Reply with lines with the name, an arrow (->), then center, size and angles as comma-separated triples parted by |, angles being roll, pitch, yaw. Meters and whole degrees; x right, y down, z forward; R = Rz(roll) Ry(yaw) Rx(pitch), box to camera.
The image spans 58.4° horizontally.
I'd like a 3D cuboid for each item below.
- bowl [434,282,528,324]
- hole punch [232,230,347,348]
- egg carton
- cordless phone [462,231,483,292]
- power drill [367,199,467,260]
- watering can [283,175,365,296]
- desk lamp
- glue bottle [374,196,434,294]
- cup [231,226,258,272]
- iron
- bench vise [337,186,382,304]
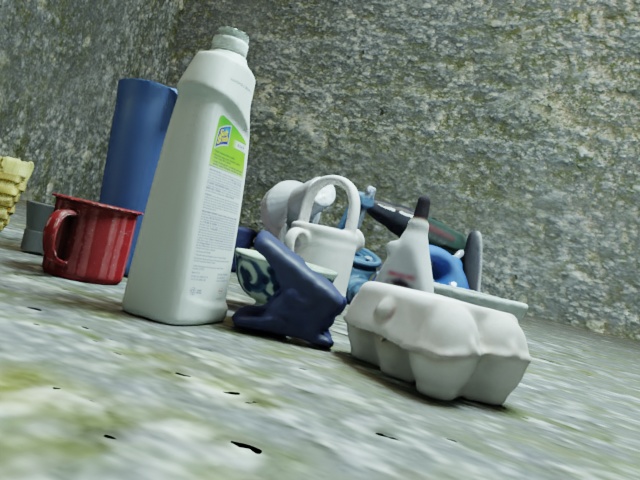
bowl -> 0.220, 0.113, 0.862 | 0.167, 0.075, 0.167 | 13, -1, 0
hole punch -> -0.023, 0.044, 0.540 | 0.101, 0.091, 0.108 | 13, -1, -3
egg carton -> 0.087, 0.079, 0.464 | 0.107, 0.069, 0.150 | 13, -1, -28
cordless phone -> 0.289, 0.076, 1.129 | 0.094, 0.185, 0.147 | 13, -1, 0
power drill -> 0.185, 0.041, 1.152 | 0.229, 0.208, 0.075 | 13, -1, -6
watering can -> 0.006, 0.003, 0.834 | 0.100, 0.194, 0.173 | 13, -1, 11
desk lamp -> -0.040, -0.014, 1.087 | 0.118, 0.213, 0.202 | 13, -1, -25
glue bottle -> 0.103, 0.033, 0.675 | 0.078, 0.173, 0.037 | 12, -1, 24
cup -> -0.174, 0.018, 1.180 | 0.118, 0.095, 0.091 | 13, -1, -40
iron -> 0.165, 0.068, 0.971 | 0.259, 0.141, 0.118 | 14, -1, -43
bench vise -> 0.037, 0.001, 1.100 | 0.122, 0.220, 0.206 | 14, -1, -45
